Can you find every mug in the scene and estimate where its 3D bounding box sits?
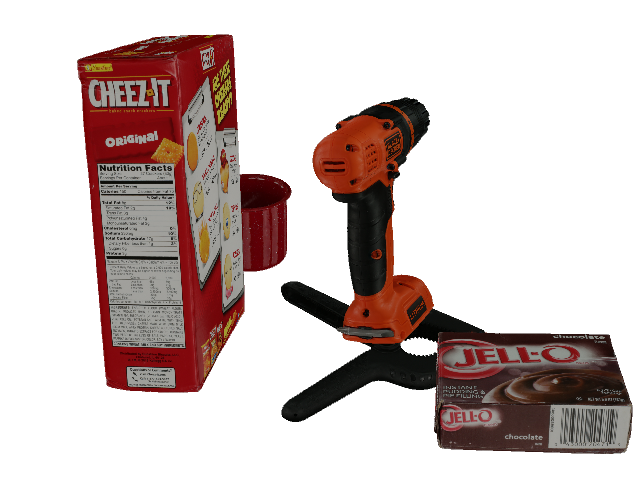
[{"bbox_3d":[-0.090,-0.017,1.180,0.117,0.081,0.093,-7,29,-13],"label":"mug"}]

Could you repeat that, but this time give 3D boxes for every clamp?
[{"bbox_3d":[0.057,0.111,1.030,0.210,0.164,0.036,4,-43,3],"label":"clamp"}]

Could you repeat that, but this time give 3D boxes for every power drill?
[{"bbox_3d":[0.054,-0.020,0.903,0.057,0.188,0.184,0,18,27],"label":"power drill"}]

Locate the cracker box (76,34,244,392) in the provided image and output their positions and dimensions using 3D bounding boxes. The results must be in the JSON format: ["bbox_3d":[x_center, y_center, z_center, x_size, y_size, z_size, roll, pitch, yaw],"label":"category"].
[{"bbox_3d":[-0.102,-0.026,0.725,0.072,0.214,0.164,0,15,7],"label":"cracker box"}]

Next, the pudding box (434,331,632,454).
[{"bbox_3d":[0.127,0.091,0.657,0.113,0.039,0.090,2,23,5],"label":"pudding box"}]
